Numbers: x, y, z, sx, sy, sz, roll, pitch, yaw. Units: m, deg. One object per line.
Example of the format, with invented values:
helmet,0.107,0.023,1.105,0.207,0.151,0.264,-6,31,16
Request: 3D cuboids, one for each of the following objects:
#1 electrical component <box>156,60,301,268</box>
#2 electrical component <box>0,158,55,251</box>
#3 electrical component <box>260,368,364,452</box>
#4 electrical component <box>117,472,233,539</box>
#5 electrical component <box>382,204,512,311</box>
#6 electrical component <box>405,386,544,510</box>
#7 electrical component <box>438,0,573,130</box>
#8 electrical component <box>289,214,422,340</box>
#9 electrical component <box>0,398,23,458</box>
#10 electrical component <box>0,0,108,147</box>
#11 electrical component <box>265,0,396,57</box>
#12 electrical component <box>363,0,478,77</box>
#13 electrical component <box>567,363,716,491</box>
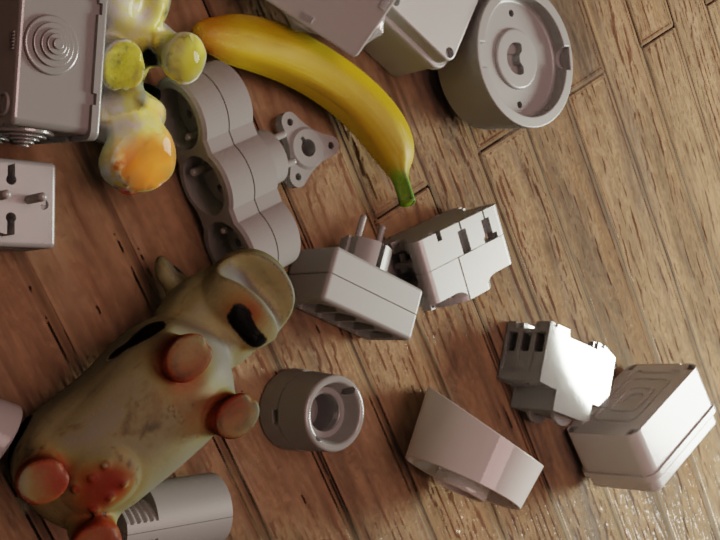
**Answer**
electrical component,-0.071,-0.066,0.684,0.074,0.052,0.138,-30,107,-37
electrical component,-0.191,-0.036,0.566,0.066,0.077,0.047,2,87,-40
electrical component,-0.031,0.094,0.713,0.055,0.047,0.055,2,86,-40
electrical component,-0.121,0.147,0.637,0.081,0.043,0.043,0,88,-40
electrical component,0.063,-0.007,0.794,0.089,0.050,0.055,-26,104,-38
electrical component,0.083,0.130,0.777,0.099,0.099,0.064,35,73,-33
electrical component,0.107,-0.159,0.831,0.108,0.060,0.108,2,87,-40
electrical component,0.000,0.000,0.743,0.083,0.047,0.075,27,71,-36
electrical component,-0.217,0.074,0.563,0.065,0.044,0.044,39,64,-26
electrical component,-0.179,-0.113,0.566,0.048,0.100,0.099,3,91,-45
electrical component,-0.016,-0.197,0.690,0.100,0.048,0.099,30,110,-20
electrical component,0.043,-0.207,0.782,0.078,0.057,0.113,37,66,-33
electrical component,0.243,0.133,0.920,0.113,0.078,0.057,-36,108,-35
